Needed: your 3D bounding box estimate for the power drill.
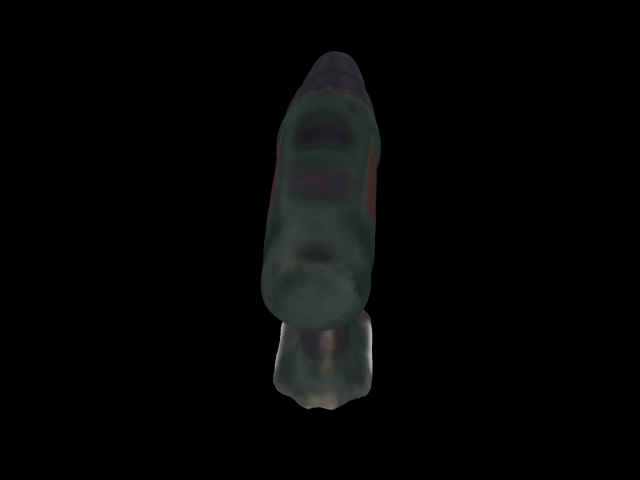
[{"bbox_3d":[0.004,0.001,0.400,0.075,0.208,0.229,1,34,2],"label":"power drill"}]
